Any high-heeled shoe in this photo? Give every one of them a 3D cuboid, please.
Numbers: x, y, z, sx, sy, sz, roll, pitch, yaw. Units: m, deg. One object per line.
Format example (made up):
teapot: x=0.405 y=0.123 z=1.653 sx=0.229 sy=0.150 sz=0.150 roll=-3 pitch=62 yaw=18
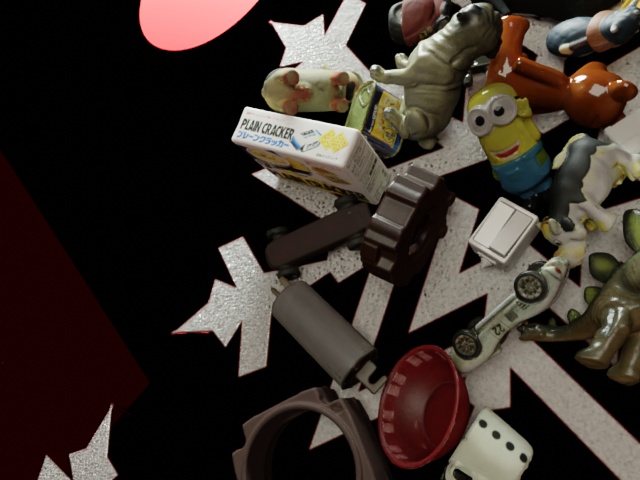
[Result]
high-heeled shoe: x=0.366 y=-0.407 z=0.847 sx=0.249 sy=0.086 sz=0.145 roll=-11 pitch=45 yaw=7

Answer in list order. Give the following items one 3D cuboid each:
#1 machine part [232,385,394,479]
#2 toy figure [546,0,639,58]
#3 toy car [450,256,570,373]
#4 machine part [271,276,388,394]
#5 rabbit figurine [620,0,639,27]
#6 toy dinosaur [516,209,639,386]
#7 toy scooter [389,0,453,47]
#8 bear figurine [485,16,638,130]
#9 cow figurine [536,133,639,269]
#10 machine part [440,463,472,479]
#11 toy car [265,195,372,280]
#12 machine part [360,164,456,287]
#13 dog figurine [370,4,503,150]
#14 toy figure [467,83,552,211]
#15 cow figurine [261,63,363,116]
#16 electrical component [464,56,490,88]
machine part: x=-0.013 y=0.326 z=0.761 sx=0.201 sy=0.087 sz=0.201 roll=-30 pitch=64 yaw=13
toy figure: x=0.388 y=-0.292 z=0.754 sx=0.155 sy=0.058 sz=0.064 roll=-148 pitch=73 yaw=-68
toy car: x=0.243 y=0.096 z=0.690 sx=0.056 sy=0.073 sz=0.201 roll=48 pitch=121 yaw=18
machine part: x=0.005 y=0.142 z=0.820 sx=0.243 sy=0.079 sz=0.079 roll=42 pitch=93 yaw=29
rabbit figurine: x=0.487 y=-0.316 z=0.706 sx=0.122 sy=0.162 sz=0.173 roll=-20 pitch=101 yaw=-16
toy dinosaur: x=0.422 y=0.032 z=0.578 sx=0.471 sy=0.105 sz=0.198 roll=-28 pitch=40 yaw=44
toy scooter: x=0.194 y=-0.416 z=0.921 sx=0.135 sy=0.075 sz=0.184 roll=4 pitch=71 yaw=23
bear figurine: x=0.342 y=-0.230 z=0.761 sx=0.196 sy=0.120 sz=0.132 roll=11 pitch=75 yaw=26
cow figurine: x=0.328 y=-0.050 z=0.689 sx=0.098 sy=0.068 sz=0.167 roll=30 pitch=88 yaw=4
machine part: x=0.212 y=0.343 z=0.676 sx=0.139 sy=0.039 sz=0.084 roll=18 pitch=76 yaw=31
toy car: x=-0.002 y=-0.003 z=0.885 sx=0.202 sy=0.053 sz=0.089 roll=-25 pitch=69 yaw=21
machine part: x=0.127 y=-0.016 z=0.764 sx=0.056 sy=0.179 sz=0.179 roll=28 pitch=86 yaw=28
dog figurine: x=0.193 y=-0.234 z=0.794 sx=0.191 sy=0.172 sz=0.121 roll=-10 pitch=32 yaw=47
toy figure: x=0.265 y=-0.130 z=0.748 sx=0.082 sy=0.089 sz=0.180 roll=-33 pitch=106 yaw=11
cow figurine: x=-0.007 y=-0.253 z=0.911 sx=0.127 sy=0.195 sz=0.085 roll=27 pitch=123 yaw=50
electrical component: x=0.260 y=-0.295 z=0.876 sx=0.063 sy=0.021 sz=0.094 roll=-4 pitch=72 yaw=25
